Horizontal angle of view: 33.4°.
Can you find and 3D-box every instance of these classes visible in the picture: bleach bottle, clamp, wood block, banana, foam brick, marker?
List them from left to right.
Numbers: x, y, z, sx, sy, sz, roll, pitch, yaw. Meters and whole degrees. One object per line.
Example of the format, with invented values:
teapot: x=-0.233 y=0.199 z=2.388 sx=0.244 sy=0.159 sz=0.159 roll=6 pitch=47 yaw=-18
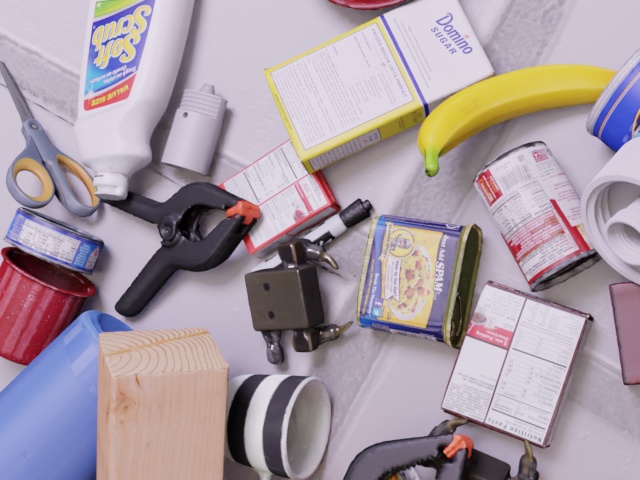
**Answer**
bleach bottle: x=-0.168 y=-0.161 z=0.975 sx=0.103 sy=0.068 sz=0.251 roll=2 pitch=79 yaw=22
wood block: x=-0.129 y=0.183 z=0.851 sx=0.090 sy=0.090 sz=0.206 roll=-2 pitch=107 yaw=-18
clamp: x=-0.128 y=0.005 z=0.949 sx=0.172 sy=0.039 sz=0.120 roll=-7 pitch=88 yaw=35
marker: x=-0.006 y=0.001 z=0.929 sx=0.121 sy=0.020 sz=0.020 roll=-33 pitch=73 yaw=11
clamp: x=0.029 y=0.215 z=0.818 sx=0.165 sy=0.036 sz=0.210 roll=42 pitch=97 yaw=23
banana: x=0.152 y=-0.105 z=0.856 sx=0.197 sy=0.037 sz=0.070 roll=-25 pitch=57 yaw=-15
foam brick: x=0.253 y=0.071 z=0.814 sx=0.051 sy=0.053 sz=0.078 roll=-9 pitch=81 yaw=17

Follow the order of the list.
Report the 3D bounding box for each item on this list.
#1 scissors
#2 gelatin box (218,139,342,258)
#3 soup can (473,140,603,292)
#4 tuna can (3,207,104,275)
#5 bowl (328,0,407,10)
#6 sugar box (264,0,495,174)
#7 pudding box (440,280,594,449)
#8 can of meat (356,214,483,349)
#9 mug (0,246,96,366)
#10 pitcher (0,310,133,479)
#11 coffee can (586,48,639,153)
scissors: x=-0.283 y=-0.096 z=1.006 sx=0.202 sy=0.096 sz=0.016 roll=49 pitch=125 yaw=16
gelatin box: x=-0.036 y=-0.037 z=0.940 sx=0.089 sy=0.030 sz=0.073 roll=-32 pitch=72 yaw=13
soup can: x=0.173 y=-0.019 z=0.846 sx=0.068 sy=0.068 sz=0.102 roll=-30 pitch=74 yaw=12
tuna can: x=-0.242 y=0.001 z=0.975 sx=0.086 sy=0.086 sz=0.034 roll=22 pitch=88 yaw=20
bowl: x=0.055 y=-0.270 z=0.929 sx=0.162 sy=0.055 sz=0.162 roll=-3 pitch=81 yaw=18
sugar box: x=0.049 y=-0.135 z=0.904 sx=0.176 sy=0.048 sz=0.093 roll=-23 pitch=74 yaw=1
pudding box: x=0.157 y=0.098 z=0.851 sx=0.090 sy=0.039 sz=0.113 roll=19 pitch=91 yaw=19
can of meat: x=0.081 y=0.032 z=0.876 sx=0.084 sy=0.057 sz=0.102 roll=9 pitch=84 yaw=22
mug: x=-0.270 y=0.058 z=0.982 sx=0.117 sy=0.093 sz=0.081 roll=36 pitch=101 yaw=51
pitcher: x=-0.235 y=0.188 z=0.931 sx=0.243 sy=0.149 sz=0.145 roll=-46 pitch=49 yaw=4
coffee can: x=0.287 y=-0.078 z=0.798 sx=0.140 sy=0.102 sz=0.103 roll=44 pitch=97 yaw=19
